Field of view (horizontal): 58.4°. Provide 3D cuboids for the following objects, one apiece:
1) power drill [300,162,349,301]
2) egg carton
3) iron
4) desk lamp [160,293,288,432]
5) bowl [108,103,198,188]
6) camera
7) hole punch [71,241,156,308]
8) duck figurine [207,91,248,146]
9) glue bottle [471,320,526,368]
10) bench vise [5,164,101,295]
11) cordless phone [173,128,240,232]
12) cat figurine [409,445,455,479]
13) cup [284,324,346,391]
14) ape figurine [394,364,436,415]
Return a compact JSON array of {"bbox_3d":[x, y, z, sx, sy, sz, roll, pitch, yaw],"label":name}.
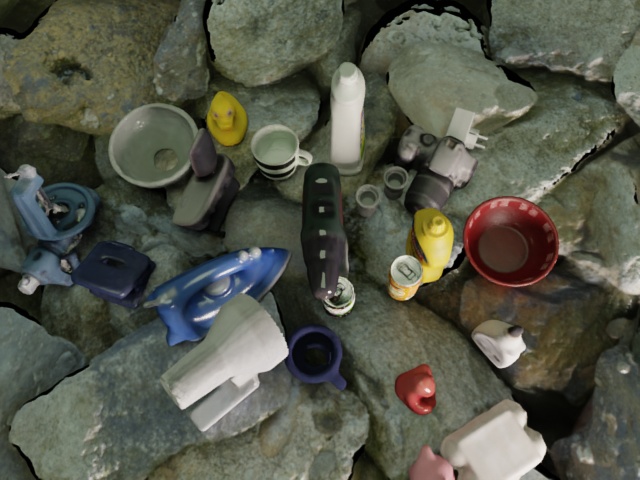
[{"bbox_3d":[0.008,0.003,0.924,0.075,0.208,0.229,-3,72,2],"label":"power drill"},{"bbox_3d":[0.267,0.324,0.884,0.150,0.069,0.107,-31,73,-7],"label":"egg carton"},{"bbox_3d":[-0.166,0.064,0.946,0.258,0.141,0.118,-31,73,-7],"label":"iron"},{"bbox_3d":[-0.147,0.191,0.867,0.203,0.213,0.118,-40,75,-10],"label":"desk lamp"},{"bbox_3d":[-0.297,-0.163,1.060,0.167,0.075,0.167,-1,72,2],"label":"bowl"},{"bbox_3d":[0.190,-0.117,1.012,0.143,0.101,0.137,27,75,10],"label":"camera"},{"bbox_3d":[-0.354,0.052,0.984,0.108,0.091,0.101,17,74,8],"label":"hole punch"},{"bbox_3d":[-0.180,-0.240,1.074,0.077,0.086,0.104,-11,72,-1],"label":"duck figurine"},{"bbox_3d":[0.284,0.153,0.884,0.037,0.173,0.078,-36,74,-9],"label":"glue bottle"},{"bbox_3d":[-0.442,-0.020,0.943,0.121,0.220,0.207,-3,72,2],"label":"bench vise"},{"bbox_3d":[-0.210,-0.101,0.978,0.094,0.185,0.148,16,73,8],"label":"cordless phone"},{"bbox_3d":[0.161,0.374,0.847,0.067,0.118,0.128,13,73,7],"label":"cat figurine"},{"bbox_3d":[0.000,0.196,0.922,0.092,0.095,0.117,-42,75,-11],"label":"cup"},{"bbox_3d":[0.158,0.233,0.906,0.076,0.092,0.078,21,74,9],"label":"ape figurine"}]
